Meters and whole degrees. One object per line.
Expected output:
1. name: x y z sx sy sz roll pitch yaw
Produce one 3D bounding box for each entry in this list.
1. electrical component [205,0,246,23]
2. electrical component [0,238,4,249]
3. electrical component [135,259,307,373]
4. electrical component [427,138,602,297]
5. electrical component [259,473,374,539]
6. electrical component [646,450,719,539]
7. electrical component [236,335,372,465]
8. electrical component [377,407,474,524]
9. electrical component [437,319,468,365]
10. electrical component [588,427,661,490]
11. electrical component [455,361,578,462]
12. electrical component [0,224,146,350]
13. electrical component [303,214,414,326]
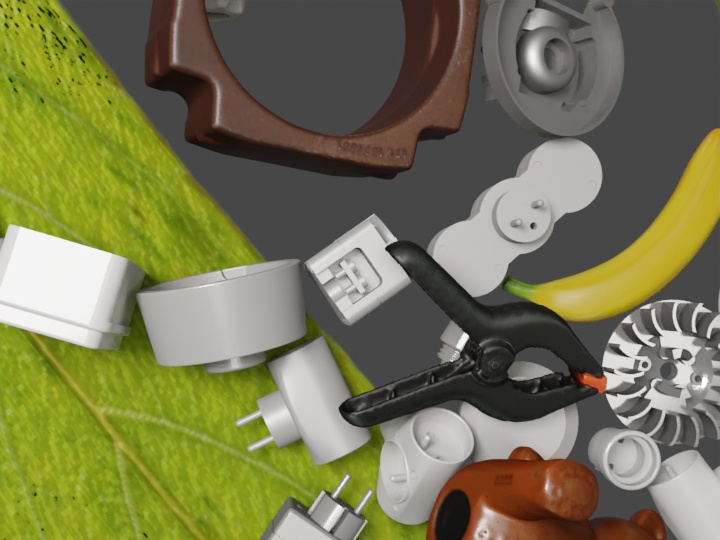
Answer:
1. electrical component: -0.100 -0.203 0.733 0.043 0.043 0.062 0 87 -5
2. electrical component: -0.257 -0.015 0.713 0.045 0.045 0.055 -32 92 -5
3. electrical component: -0.086 0.033 0.697 0.108 0.108 0.060 -11 95 -5
4. electrical component: 0.107 -0.036 0.729 0.138 0.074 0.052 -41 92 -5
5. electrical component: -0.021 0.174 0.725 0.066 0.047 0.076 35 86 -3
6. electrical component: 0.252 0.159 0.749 0.079 0.044 0.077 -34 91 -5
7. electrical component: -0.044 0.096 0.727 0.079 0.044 0.077 -26 90 -5
8. electrical component: 0.037 0.117 0.723 0.044 0.077 0.079 -3 49 -24
9. electrical component: 0.070 0.055 0.743 0.035 0.035 0.061 32 89 -3
10. electrical component: 0.181 0.128 0.743 0.040 0.046 0.040 0 88 -5
11. electrical component: 0.104 0.101 0.736 0.080 0.051 0.080 0 88 -5
12. electrical component: -0.185 0.014 0.685 0.078 0.113 0.057 17 84 -4
13. electrical component: 0.000 0.000 0.711 0.056 0.089 0.050 -35 91 -5
